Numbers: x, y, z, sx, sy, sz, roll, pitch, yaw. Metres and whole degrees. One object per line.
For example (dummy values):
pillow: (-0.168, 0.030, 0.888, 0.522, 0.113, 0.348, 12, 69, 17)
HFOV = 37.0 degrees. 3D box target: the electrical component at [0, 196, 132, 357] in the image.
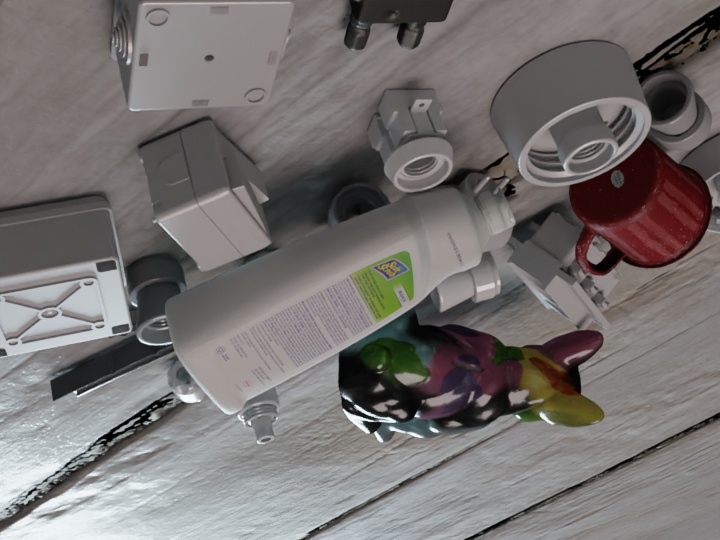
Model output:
electrical component: (-0.221, 0.007, 0.754, 0.109, 0.056, 0.108, -11, 150, -12)

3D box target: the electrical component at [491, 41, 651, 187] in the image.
electrical component: (0.154, -0.103, 0.766, 0.108, 0.060, 0.108, -13, 151, -8)

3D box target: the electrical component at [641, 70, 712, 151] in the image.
electrical component: (0.234, -0.117, 0.802, 0.045, 0.045, 0.055, -31, 149, 22)

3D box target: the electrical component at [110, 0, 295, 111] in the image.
electrical component: (-0.088, -0.133, 0.594, 0.100, 0.048, 0.099, -6, 149, -20)

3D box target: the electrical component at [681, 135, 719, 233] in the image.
electrical component: (0.321, -0.079, 0.920, 0.099, 0.064, 0.099, -3, 141, -3)

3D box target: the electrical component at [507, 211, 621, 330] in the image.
electrical component: (0.184, 0.001, 0.952, 0.063, 0.079, 0.121, -51, 147, 0)

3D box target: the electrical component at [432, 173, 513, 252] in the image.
electrical component: (0.087, -0.049, 0.839, 0.077, 0.043, 0.079, 2, 145, -32)

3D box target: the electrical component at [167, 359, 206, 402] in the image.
electrical component: (-0.154, 0.105, 0.982, 0.035, 0.035, 0.061, -16, 154, -3)

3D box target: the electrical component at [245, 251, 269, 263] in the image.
electrical component: (-0.070, 0.017, 0.849, 0.035, 0.061, 0.035, -13, 150, -8)

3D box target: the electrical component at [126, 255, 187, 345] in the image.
electrical component: (-0.153, 0.023, 0.820, 0.045, 0.055, 0.045, -13, 151, -8)

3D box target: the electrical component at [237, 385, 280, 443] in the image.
electrical component: (-0.098, 0.136, 1.037, 0.048, 0.062, 0.048, -14, 151, -8)

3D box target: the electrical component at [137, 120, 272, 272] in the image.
electrical component: (-0.097, -0.047, 0.723, 0.061, 0.061, 0.096, -22, 151, 7)

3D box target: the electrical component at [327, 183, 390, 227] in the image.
electrical component: (0.001, -0.036, 0.815, 0.066, 0.048, 0.055, -15, 159, -5)

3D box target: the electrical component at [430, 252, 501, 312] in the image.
electrical component: (0.090, 0.009, 0.939, 0.055, 0.045, 0.045, -15, 151, -7)

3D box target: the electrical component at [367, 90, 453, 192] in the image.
electrical component: (0.035, -0.087, 0.733, 0.048, 0.055, 0.066, -4, 148, -23)
